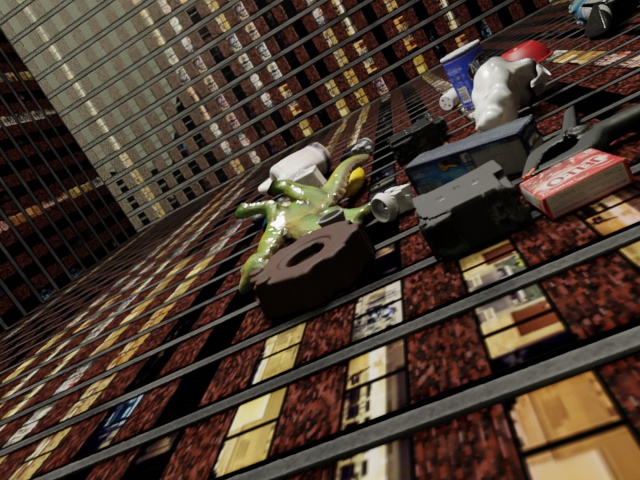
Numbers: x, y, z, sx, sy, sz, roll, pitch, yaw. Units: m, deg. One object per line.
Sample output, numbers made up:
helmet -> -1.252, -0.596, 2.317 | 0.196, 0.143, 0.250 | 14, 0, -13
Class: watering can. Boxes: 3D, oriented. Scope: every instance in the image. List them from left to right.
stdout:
watering can -> -0.057, -0.191, 1.455 | 0.226, 0.103, 0.348 | -34, 14, -17

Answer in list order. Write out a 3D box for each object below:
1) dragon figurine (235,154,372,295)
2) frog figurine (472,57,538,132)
dragon figurine -> 0.003, -0.047, 0.940 | 0.415, 0.120, 0.245 | -37, 33, -20
frog figurine -> 0.316, -0.252, 0.938 | 0.161, 0.123, 0.135 | -44, -16, -18
